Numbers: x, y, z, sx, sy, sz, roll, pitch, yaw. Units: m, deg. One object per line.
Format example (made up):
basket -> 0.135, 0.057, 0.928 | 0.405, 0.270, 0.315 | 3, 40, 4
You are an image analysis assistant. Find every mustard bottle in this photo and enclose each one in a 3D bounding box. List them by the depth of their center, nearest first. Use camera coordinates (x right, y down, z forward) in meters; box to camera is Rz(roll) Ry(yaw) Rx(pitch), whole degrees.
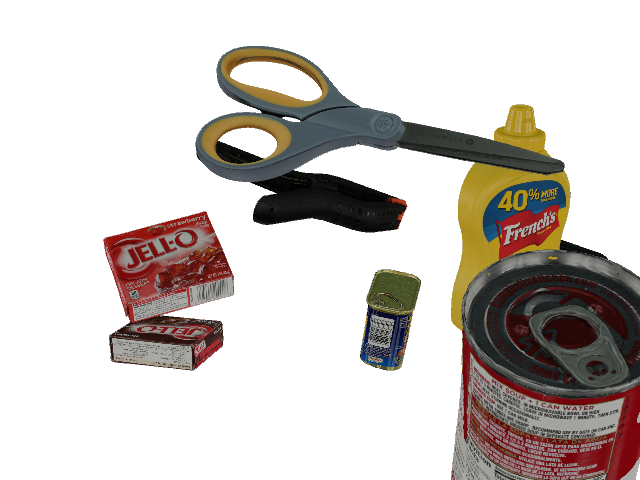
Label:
mustard bottle -> 0.159, -0.017, 0.880 | 0.096, 0.192, 0.058 | -8, 22, -20

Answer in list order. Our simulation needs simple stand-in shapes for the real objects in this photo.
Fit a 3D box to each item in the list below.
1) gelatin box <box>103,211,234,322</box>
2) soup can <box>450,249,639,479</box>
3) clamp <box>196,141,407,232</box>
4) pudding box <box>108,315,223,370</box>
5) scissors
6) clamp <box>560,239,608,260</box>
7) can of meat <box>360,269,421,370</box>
gelatin box -> -0.122, 0.020, 0.859 | 0.089, 0.073, 0.030 | -15, -39, -15
soup can -> 0.081, 0.064, 0.379 | 0.068, 0.102, 0.068 | -1, 39, 1
clamp -> -0.004, -0.039, 1.012 | 0.209, 0.036, 0.165 | 13, 19, -24
pudding box -> -0.186, 0.122, 1.296 | 0.114, 0.039, 0.090 | 2, 13, 18
scissors -> 0.018, -0.048, 0.572 | 0.202, 0.096, 0.016 | 28, -23, 22
clamp -> 0.208, 0.002, 1.080 | 0.120, 0.039, 0.171 | -7, 39, -18
can of meat -> 0.083, 0.095, 1.281 | 0.057, 0.084, 0.102 | 12, 25, 7
